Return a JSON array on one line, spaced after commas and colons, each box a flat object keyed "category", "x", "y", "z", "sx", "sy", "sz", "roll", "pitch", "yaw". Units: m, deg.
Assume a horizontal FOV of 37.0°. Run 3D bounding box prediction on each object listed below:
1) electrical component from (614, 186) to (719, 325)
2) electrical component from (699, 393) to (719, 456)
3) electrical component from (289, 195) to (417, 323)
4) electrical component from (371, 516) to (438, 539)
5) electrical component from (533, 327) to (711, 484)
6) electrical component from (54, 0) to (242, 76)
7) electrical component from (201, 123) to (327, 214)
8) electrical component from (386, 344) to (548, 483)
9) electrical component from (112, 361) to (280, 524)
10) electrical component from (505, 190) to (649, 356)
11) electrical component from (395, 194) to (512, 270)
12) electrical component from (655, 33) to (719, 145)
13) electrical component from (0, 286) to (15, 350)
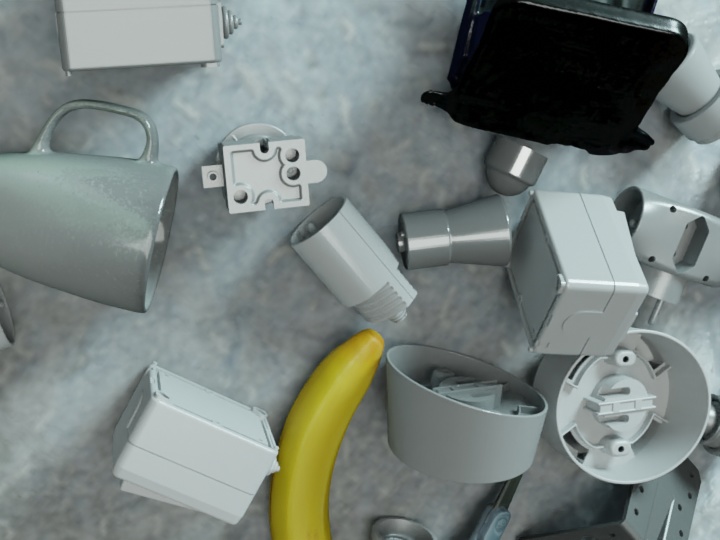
[{"category": "electrical component", "x": 0.192, "y": -0.004, "z": 0.681, "sx": 0.077, "sy": 0.043, "sz": 0.079, "roll": 18, "pitch": 99, "yaw": -16}, {"category": "electrical component", "x": 0.242, "y": 0.103, "z": 0.720, "sx": 0.062, "sy": 0.043, "sz": 0.043, "roll": 19, "pitch": 99, "yaw": -15}, {"category": "electrical component", "x": 0.000, "y": 0.000, "z": 0.639, "sx": 0.043, "sy": 0.043, "sz": 0.081, "roll": -41, "pitch": 108, "yaw": 0}, {"category": "electrical component", "x": 0.022, "y": 0.199, "z": 0.697, "sx": 0.044, "sy": 0.044, "sz": 0.065, "roll": 9, "pitch": 106, "yaw": -15}, {"category": "electrical component", "x": 0.162, "y": 0.082, "z": 0.682, "sx": 0.099, "sy": 0.064, "sz": 0.099, "roll": -4, "pitch": 100, "yaw": -24}, {"category": "electrical component", "x": -0.111, "y": -0.138, "z": 0.570, "sx": 0.096, "sy": 0.061, "sz": 0.061, "roll": -6, "pitch": 105, "yaw": -11}, {"category": "electrical component", "x": -0.056, "y": -0.057, "z": 0.606, "sx": 0.066, "sy": 0.055, "sz": 0.048, "roll": -7, "pitch": 105, "yaw": -11}, {"category": "electrical component", "x": 0.062, "y": 0.083, "z": 0.647, "sx": 0.099, "sy": 0.099, "sz": 0.064, "roll": 0, "pitch": 110, "yaw": -13}, {"category": "electrical component", "x": -0.094, "y": 0.107, "z": 0.636, "sx": 0.096, "sy": 0.061, "sz": 0.061, "roll": 27, "pitch": 97, "yaw": -17}, {"category": "electrical component", "x": 0.128, "y": -0.003, "z": 0.644, "sx": 0.061, "sy": 0.096, "sz": 0.061, "roll": 3, "pitch": 135, "yaw": -13}, {"category": "electrical component", "x": 0.055, "y": -0.020, "z": 0.648, "sx": 0.065, "sy": 0.044, "sz": 0.044, "roll": -7, "pitch": 105, "yaw": -6}, {"category": "electrical component", "x": 0.203, "y": -0.110, "z": 0.656, "sx": 0.055, "sy": 0.045, "sz": 0.045, "roll": 40, "pitch": 93, "yaw": -19}, {"category": "electrical component", "x": -0.232, "y": 0.049, "z": 0.600, "sx": 0.077, "sy": 0.043, "sz": 0.079, "roll": -17, "pitch": 107, "yaw": -8}]
